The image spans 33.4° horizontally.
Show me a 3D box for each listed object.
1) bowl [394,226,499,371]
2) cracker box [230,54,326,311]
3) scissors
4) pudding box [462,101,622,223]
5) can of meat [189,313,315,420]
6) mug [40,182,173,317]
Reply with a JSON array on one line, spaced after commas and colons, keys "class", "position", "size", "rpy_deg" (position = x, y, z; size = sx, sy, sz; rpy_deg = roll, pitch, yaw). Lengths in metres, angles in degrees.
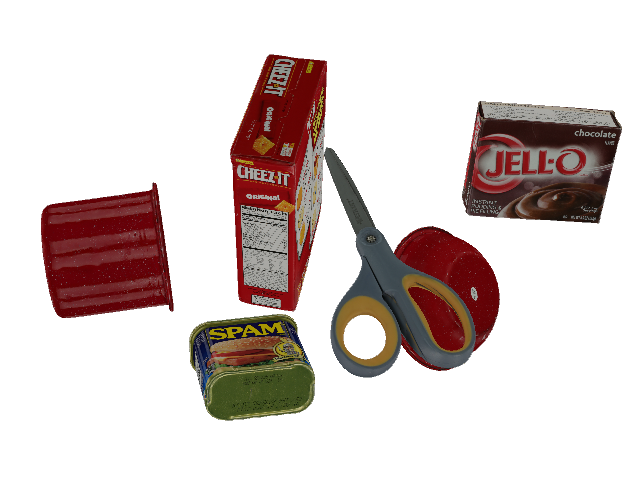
[{"class": "bowl", "position": [0.147, 0.061, 1.170], "size": [0.161, 0.162, 0.055], "rpy_deg": [0, -8, -43]}, {"class": "cracker box", "position": [-0.043, -0.058, 1.110], "size": [0.072, 0.164, 0.214], "rpy_deg": [8, -43, 7]}, {"class": "scissors", "position": [0.021, 0.015, 0.693], "size": [0.096, 0.016, 0.202], "rpy_deg": [-26, 52, -20]}, {"class": "pudding box", "position": [0.177, -0.063, 0.864], "size": [0.113, 0.090, 0.039], "rpy_deg": [2, 35, -2]}, {"class": "can of meat", "position": [-0.061, 0.114, 0.954], "size": [0.102, 0.057, 0.084], "rpy_deg": [-5, 27, -13]}, {"class": "mug", "position": [-0.153, 0.007, 0.768], "size": [0.081, 0.093, 0.117], "rpy_deg": [-8, 18, -7]}]
